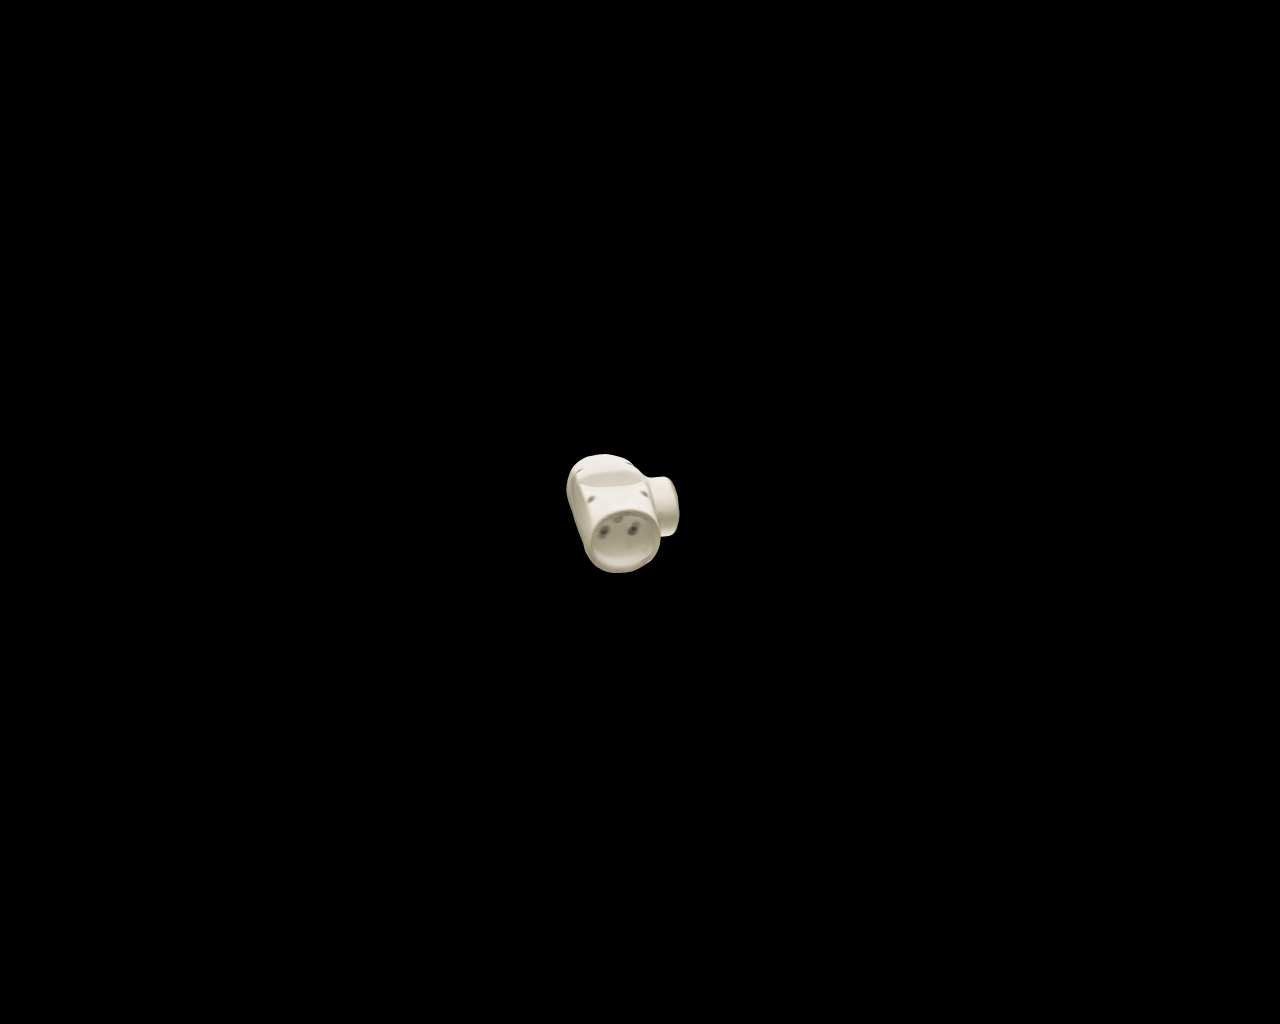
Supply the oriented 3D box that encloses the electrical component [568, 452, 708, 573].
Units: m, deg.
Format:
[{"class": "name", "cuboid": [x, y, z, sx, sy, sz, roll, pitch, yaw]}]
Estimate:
[{"class": "electrical component", "cuboid": [0.001, -0.003, 0.650, 0.079, 0.043, 0.077, -5, 29, -10]}]
